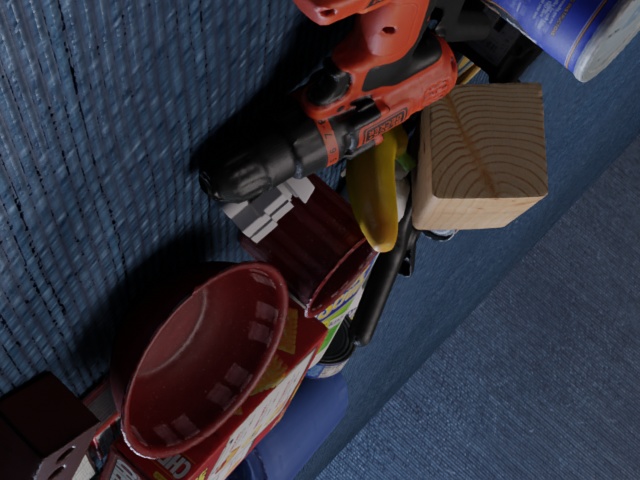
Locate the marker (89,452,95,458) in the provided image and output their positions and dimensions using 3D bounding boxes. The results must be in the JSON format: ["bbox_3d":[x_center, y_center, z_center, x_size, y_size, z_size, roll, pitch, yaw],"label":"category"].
[{"bbox_3d":[-0.222,0.205,0.864,0.121,0.020,0.020,-48,167,-3],"label":"marker"}]

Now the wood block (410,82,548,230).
[{"bbox_3d":[0.129,-0.065,0.915,0.206,0.090,0.091,79,9,-84],"label":"wood block"}]

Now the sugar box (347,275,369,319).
[{"bbox_3d":[0.030,0.078,1.256,0.093,0.048,0.176,-45,168,-17],"label":"sugar box"}]

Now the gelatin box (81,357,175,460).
[{"bbox_3d":[-0.152,0.123,0.830,0.089,0.030,0.073,-44,168,-21],"label":"gelatin box"}]

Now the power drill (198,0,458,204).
[{"bbox_3d":[0.009,-0.106,0.610,0.184,0.057,0.188,-32,162,-17],"label":"power drill"}]

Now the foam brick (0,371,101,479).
[{"bbox_3d":[-0.189,0.135,0.697,0.052,0.051,0.078,-33,160,-49],"label":"foam brick"}]

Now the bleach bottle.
[{"bbox_3d":[0.011,0.019,0.994,0.102,0.068,0.251,-20,146,-52],"label":"bleach bottle"}]

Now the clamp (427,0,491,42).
[{"bbox_3d":[0.077,-0.151,0.754,0.120,0.039,0.171,-42,168,-9],"label":"clamp"}]

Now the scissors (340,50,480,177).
[{"bbox_3d":[0.092,-0.131,0.923,0.201,0.016,0.096,-38,162,-36],"label":"scissors"}]

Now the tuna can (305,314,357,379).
[{"bbox_3d":[-0.006,0.104,1.127,0.086,0.086,0.034,-36,163,-43],"label":"tuna can"}]

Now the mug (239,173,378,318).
[{"bbox_3d":[-0.006,0.001,0.837,0.093,0.081,0.117,-49,166,2],"label":"mug"}]

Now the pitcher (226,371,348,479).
[{"bbox_3d":[-0.061,0.194,1.153,0.149,0.145,0.242,-42,175,29],"label":"pitcher"}]

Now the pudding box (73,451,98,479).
[{"bbox_3d":[-0.219,0.186,0.779,0.113,0.039,0.090,-41,166,-20],"label":"pudding box"}]

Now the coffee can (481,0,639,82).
[{"bbox_3d":[0.141,-0.180,0.658,0.102,0.140,0.103,-45,166,-14],"label":"coffee can"}]

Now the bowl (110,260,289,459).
[{"bbox_3d":[-0.096,0.074,0.760,0.161,0.055,0.162,-37,146,-32],"label":"bowl"}]

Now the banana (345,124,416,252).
[{"bbox_3d":[0.049,-0.057,0.826,0.037,0.069,0.197,-37,-168,24],"label":"banana"}]

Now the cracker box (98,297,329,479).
[{"bbox_3d":[-0.098,0.159,0.903,0.213,0.072,0.164,-43,166,-40],"label":"cracker box"}]

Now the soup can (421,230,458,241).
[{"bbox_3d":[0.159,-0.054,1.246,0.102,0.068,0.069,-40,165,-32],"label":"soup can"}]

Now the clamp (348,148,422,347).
[{"bbox_3d":[0.079,-0.001,1.088,0.164,0.036,0.210,-56,162,-49],"label":"clamp"}]
